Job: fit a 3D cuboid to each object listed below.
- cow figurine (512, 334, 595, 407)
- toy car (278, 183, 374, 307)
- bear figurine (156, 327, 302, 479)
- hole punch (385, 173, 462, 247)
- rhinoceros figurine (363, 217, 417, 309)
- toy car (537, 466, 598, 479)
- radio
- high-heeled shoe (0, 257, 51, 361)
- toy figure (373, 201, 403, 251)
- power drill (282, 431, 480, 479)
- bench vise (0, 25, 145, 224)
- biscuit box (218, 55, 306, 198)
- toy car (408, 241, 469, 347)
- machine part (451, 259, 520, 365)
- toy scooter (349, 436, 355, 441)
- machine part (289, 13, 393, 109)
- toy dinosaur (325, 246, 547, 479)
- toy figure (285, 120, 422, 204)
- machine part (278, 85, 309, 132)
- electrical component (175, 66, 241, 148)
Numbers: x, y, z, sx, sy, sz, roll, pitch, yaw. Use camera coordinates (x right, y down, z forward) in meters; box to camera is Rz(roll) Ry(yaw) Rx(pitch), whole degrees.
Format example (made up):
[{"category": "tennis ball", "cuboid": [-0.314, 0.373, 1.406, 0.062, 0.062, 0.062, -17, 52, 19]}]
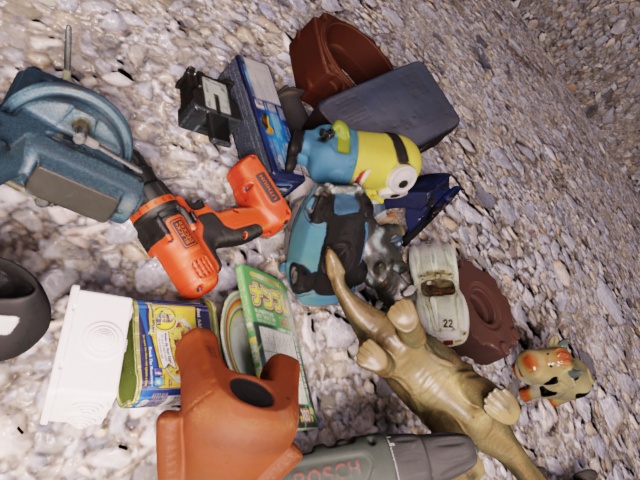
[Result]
[{"category": "cow figurine", "cuboid": [0.398, 0.225, 0.907, 0.195, 0.127, 0.085, 22, 47, -37]}, {"category": "toy car", "cuboid": [-0.001, -0.002, 0.685, 0.109, 0.161, 0.103, -6, 23, -34]}, {"category": "bear figurine", "cuboid": [-0.092, 0.194, 0.444, 0.120, 0.195, 0.132, 19, 14, -17]}, {"category": "hole punch", "cuboid": [0.163, -0.067, 0.897, 0.092, 0.116, 0.142, 49, 38, 6]}, {"category": "rhinoceros figurine", "cuboid": [0.076, 0.015, 0.768, 0.190, 0.073, 0.112, 56, 30, -10]}, {"category": "toy car", "cuboid": [0.382, 0.400, 0.824, 0.202, 0.053, 0.089, 17, 42, -32]}, {"category": "radio", "cuboid": [0.100, -0.179, 0.831, 0.229, 0.073, 0.131, -31, 83, -29]}, {"category": "high-heeled shoe", "cuboid": [-0.303, 0.006, 0.353, 0.248, 0.145, 0.086, 39, 41, -20]}, {"category": "toy figure", "cuboid": [0.084, -0.040, 0.842, 0.154, 0.064, 0.058, 57, -5, 4]}, {"category": "power drill", "cuboid": [0.044, 0.285, 0.485, 0.232, 0.086, 0.207, 0, 75, -4]}, {"category": "bench vise", "cuboid": [-0.272, -0.106, 0.495, 0.223, 0.128, 0.241, 14, 33, -27]}, {"category": "biscuit box", "cuboid": [-0.084, -0.155, 0.749, 0.059, 0.063, 0.203, 3, 62, -44]}, {"category": "toy car", "cuboid": [0.177, 0.073, 0.814, 0.202, 0.074, 0.056, -89, 171, -46]}, {"category": "machine part", "cuboid": [0.259, 0.118, 0.901, 0.179, 0.056, 0.179, 25, 47, -30]}, {"category": "toy scooter", "cuboid": [0.105, 0.282, 0.569, 0.075, 0.135, 0.184, -26, 81, -49]}, {"category": "machine part", "cuboid": [0.052, -0.292, 0.964, 0.201, 0.087, 0.201, 13, 53, -38]}, {"category": "toy dinosaur", "cuboid": [0.158, 0.189, 0.644, 0.471, 0.105, 0.198, 50, 1, -1]}, {"category": "toy figure", "cuboid": [0.046, -0.108, 0.699, 0.180, 0.082, 0.089, 11, 80, -11]}, {"category": "machine part", "cuboid": [-0.026, -0.176, 0.843, 0.084, 0.039, 0.139, -20, 79, -41]}, {"category": "electrical component", "cuboid": [-0.144, -0.163, 0.706, 0.075, 0.048, 0.119, 7, 59, -41]}]
